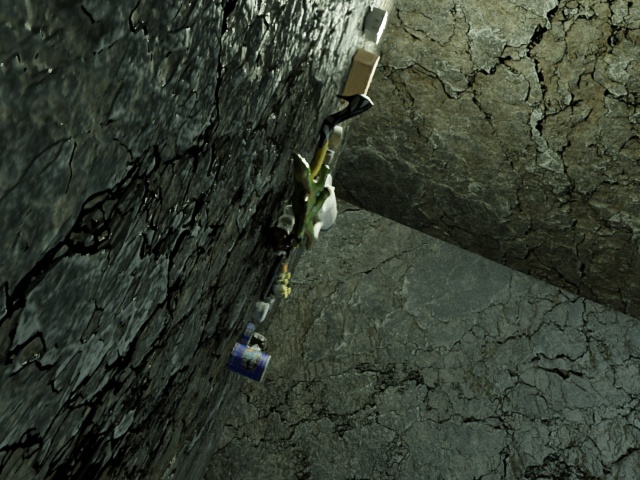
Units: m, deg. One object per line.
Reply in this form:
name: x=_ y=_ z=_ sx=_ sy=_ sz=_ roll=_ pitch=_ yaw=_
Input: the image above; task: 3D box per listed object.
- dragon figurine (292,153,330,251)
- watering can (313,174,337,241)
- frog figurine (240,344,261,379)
dragon figurine: x=-0.049 y=-0.079 z=1.526 sx=0.122 sy=0.401 sz=0.248 roll=6 pitch=33 yaw=10
watering can: x=0.006 y=-0.107 z=2.131 sx=0.104 sy=0.355 sz=0.219 roll=6 pitch=-30 yaw=10
frog figurine: x=-0.301 y=0.487 z=2.067 sx=0.122 sy=0.138 sz=0.158 roll=-5 pitch=-9 yaw=22
